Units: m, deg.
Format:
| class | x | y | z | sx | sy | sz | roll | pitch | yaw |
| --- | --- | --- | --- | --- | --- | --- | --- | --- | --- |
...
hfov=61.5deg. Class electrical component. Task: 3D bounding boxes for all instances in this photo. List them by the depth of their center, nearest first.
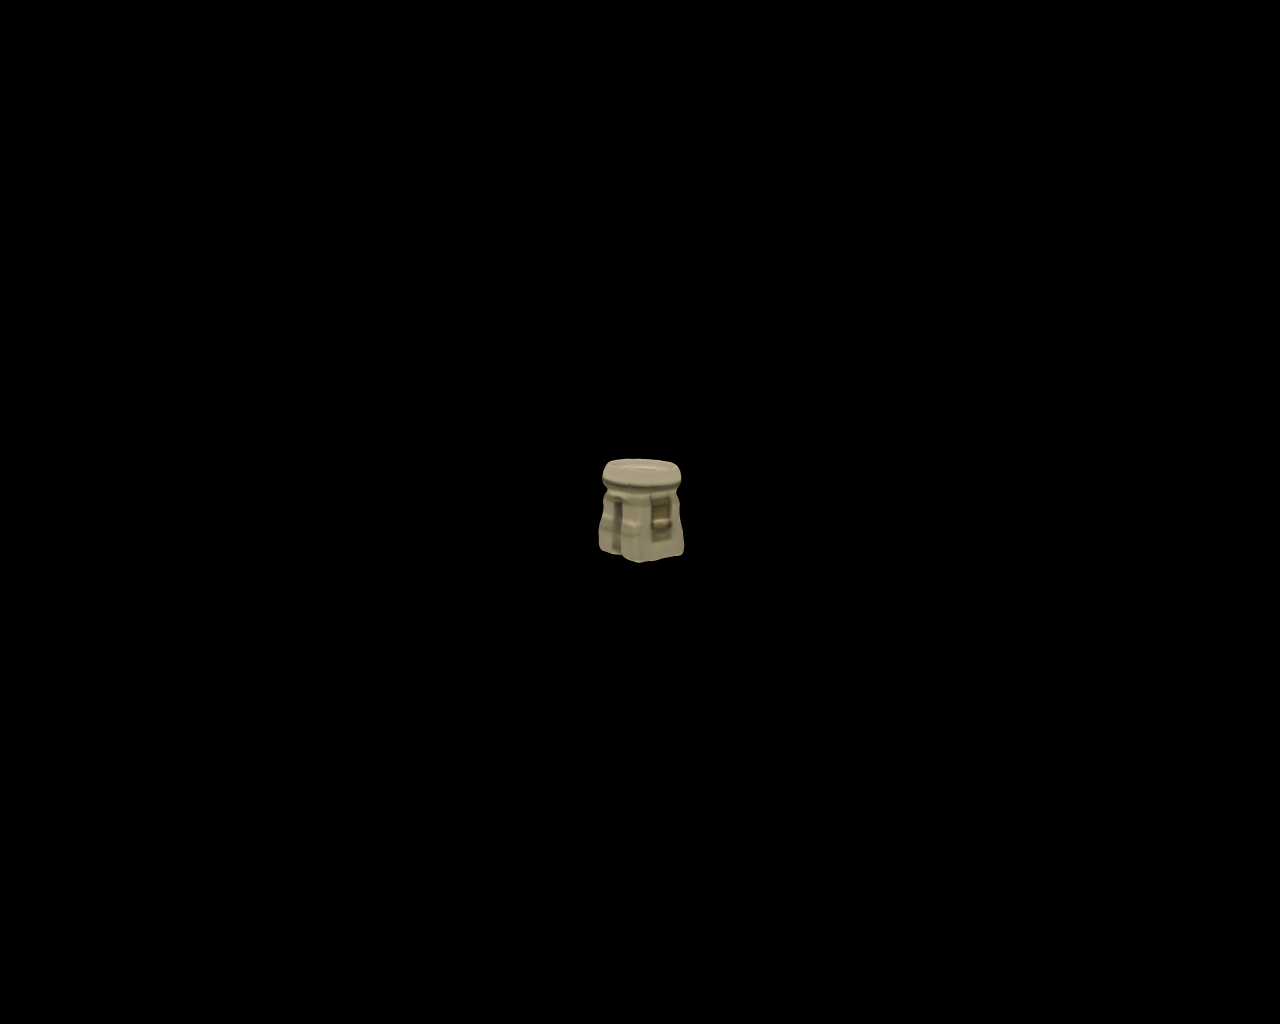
| class | x | y | z | sx | sy | sz | roll | pitch | yaw |
| --- | --- | --- | --- | --- | --- | --- | --- | --- | --- |
| electrical component | 0.001 | -0.003 | 0.650 | 0.048 | 0.055 | 0.066 | -8 | 14 | -35 |
